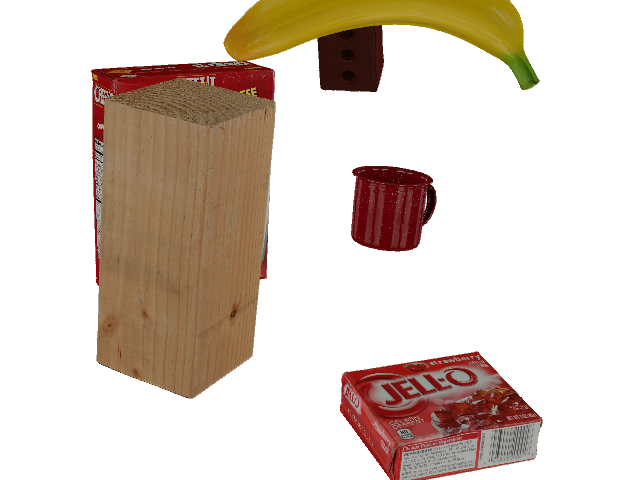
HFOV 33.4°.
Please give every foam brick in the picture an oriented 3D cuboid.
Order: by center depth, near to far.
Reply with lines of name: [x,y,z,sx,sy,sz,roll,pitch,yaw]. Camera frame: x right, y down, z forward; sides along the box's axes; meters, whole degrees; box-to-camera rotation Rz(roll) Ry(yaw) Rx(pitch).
foam brick: [0.027,-0.176,0.938,0.053,0.078,0.051,3,44,9]

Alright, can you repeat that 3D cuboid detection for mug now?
mug: [0.088,-0.038,1.242,0.117,0.081,0.093,-8,21,-39]

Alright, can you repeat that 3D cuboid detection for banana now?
banana: [0.041,-0.135,0.640,0.197,0.069,0.037,3,-16,-12]

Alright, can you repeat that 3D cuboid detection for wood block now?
wood block: [-0.099,-0.004,0.781,0.090,0.206,0.090,17,24,24]

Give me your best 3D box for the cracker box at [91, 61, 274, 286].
cracker box: [-0.132,-0.059,1.023,0.163,0.214,0.072,-9,21,-32]

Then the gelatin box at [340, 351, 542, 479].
gelatin box: [0.064,0.095,0.586,0.089,0.030,0.073,-5,26,-20]
